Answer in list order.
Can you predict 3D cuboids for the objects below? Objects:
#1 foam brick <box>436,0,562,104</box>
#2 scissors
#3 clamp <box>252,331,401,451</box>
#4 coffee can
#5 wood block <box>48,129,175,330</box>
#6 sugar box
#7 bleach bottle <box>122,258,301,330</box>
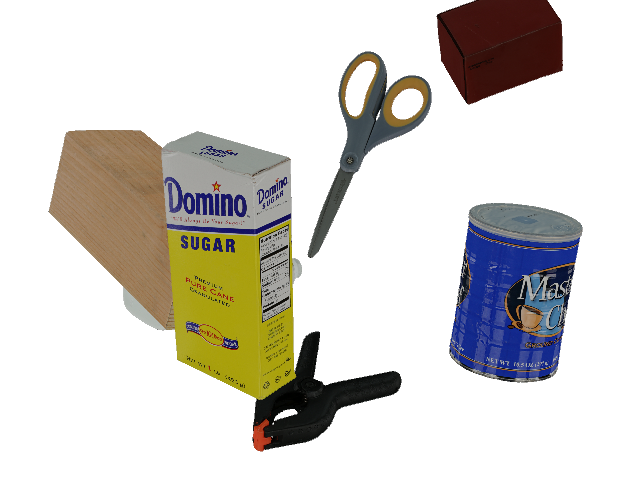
[{"bbox_3d":[0.132,-0.146,0.787,0.078,0.051,0.053,-20,-37,-3],"label":"foam brick"},{"bbox_3d":[0.048,-0.077,0.986,0.096,0.202,0.016,6,-11,9],"label":"scissors"},{"bbox_3d":[-0.015,0.151,1.084,0.171,0.039,0.120,-24,35,-37],"label":"clamp"},{"bbox_3d":[0.179,0.046,0.988,0.103,0.140,0.103,5,17,-2],"label":"coffee can"},{"bbox_3d":[-0.153,-0.017,0.978,0.090,0.091,0.206,-6,34,-45],"label":"wood block"},{"bbox_3d":[-0.065,0.018,0.766,0.093,0.176,0.048,18,33,36],"label":"sugar box"},{"bbox_3d":[-0.132,0.055,1.427,0.250,0.068,0.103,-12,28,-42],"label":"bleach bottle"}]
